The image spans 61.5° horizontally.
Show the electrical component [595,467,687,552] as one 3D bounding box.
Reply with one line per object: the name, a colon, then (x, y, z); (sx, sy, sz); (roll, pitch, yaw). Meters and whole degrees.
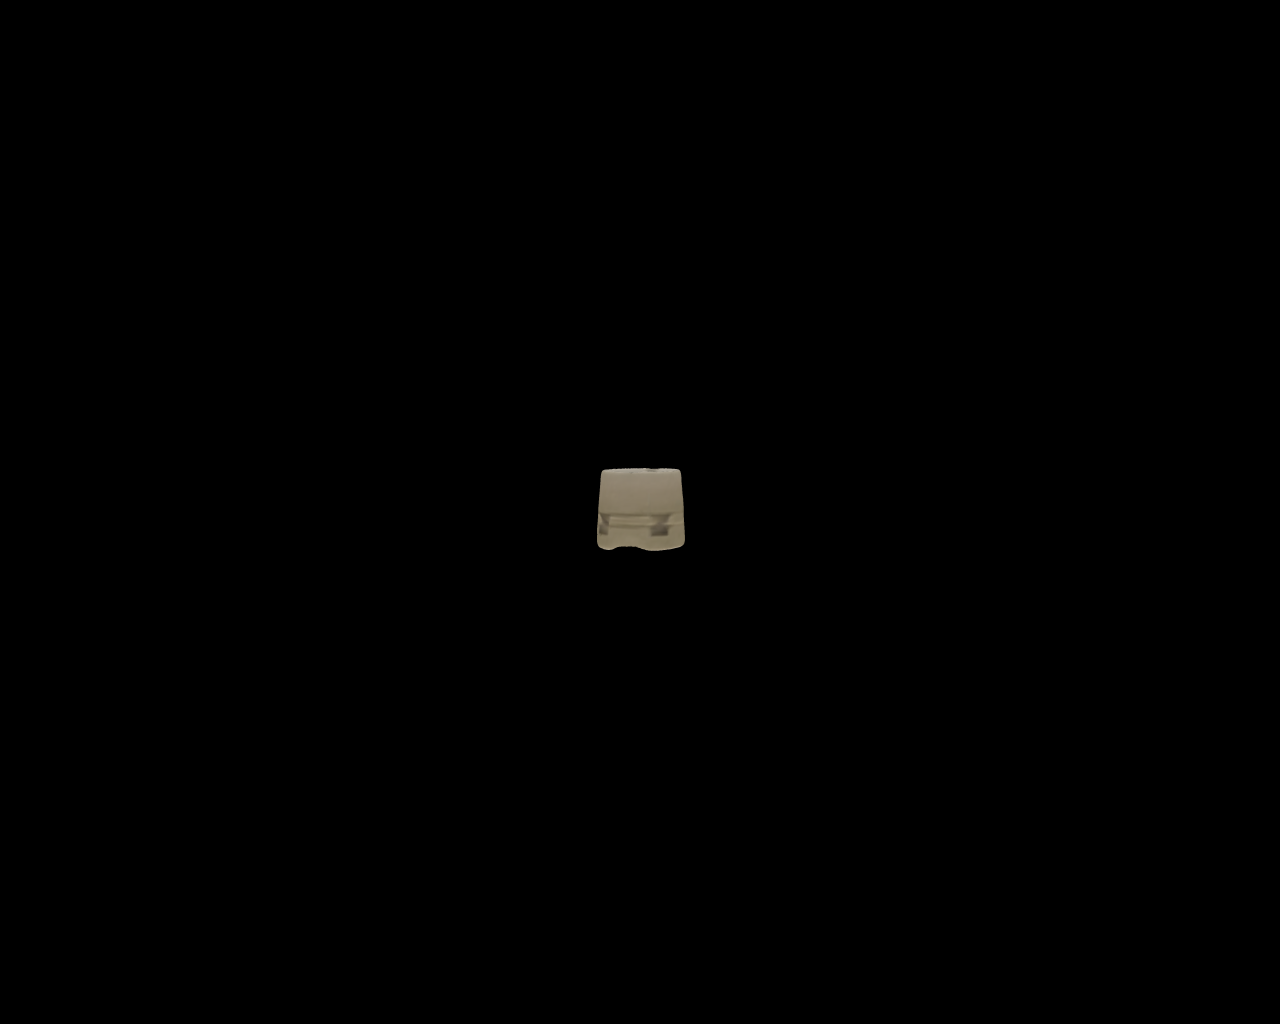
electrical component: (0.001, -0.003, 0.650); (0.055, 0.047, 0.055); (0, 5, 0)
